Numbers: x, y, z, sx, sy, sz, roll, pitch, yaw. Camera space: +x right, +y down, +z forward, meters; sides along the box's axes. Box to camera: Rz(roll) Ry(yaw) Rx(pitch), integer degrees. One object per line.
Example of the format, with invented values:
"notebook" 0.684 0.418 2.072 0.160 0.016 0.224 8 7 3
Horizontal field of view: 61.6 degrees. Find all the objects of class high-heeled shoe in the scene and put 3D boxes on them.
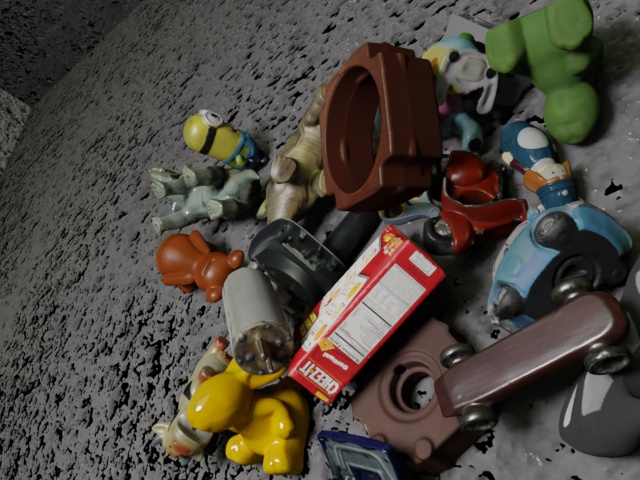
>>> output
"high-heeled shoe" 0.307 0.091 0.530 0.249 0.086 0.145 -60 5 -36

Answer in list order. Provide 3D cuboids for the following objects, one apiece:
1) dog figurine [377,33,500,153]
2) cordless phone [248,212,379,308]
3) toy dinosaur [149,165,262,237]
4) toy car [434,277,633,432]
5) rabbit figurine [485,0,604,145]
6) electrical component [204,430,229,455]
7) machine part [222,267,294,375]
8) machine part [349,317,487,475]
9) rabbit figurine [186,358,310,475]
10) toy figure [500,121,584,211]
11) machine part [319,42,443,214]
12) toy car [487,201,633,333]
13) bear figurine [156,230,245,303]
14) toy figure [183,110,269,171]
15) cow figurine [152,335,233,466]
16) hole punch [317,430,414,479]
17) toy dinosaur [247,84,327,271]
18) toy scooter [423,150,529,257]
"dog figurine" 0.154 -0.222 0.811 0.219 0.108 0.191 -127 39 -55
"cordless phone" -0.002 -0.003 0.814 0.184 0.146 0.089 -50 18 -6
"toy dinosaur" -0.193 -0.089 1.029 0.405 0.192 0.131 0 105 39
"toy car" 0.200 0.116 0.523 0.202 0.053 0.089 -40 41 28
"rabbit figurine" 0.298 -0.205 0.679 0.121 0.170 0.159 -13 13 35
"electrical component" -0.184 0.310 0.856 0.094 0.021 0.063 -4 61 41
"machine part" -0.087 0.103 0.721 0.079 0.079 0.243 -49 24 5
"machine part" 0.117 0.178 0.637 0.179 0.056 0.179 -25 46 29
"rabbit figurine" -0.092 0.222 0.716 0.122 0.173 0.162 8 73 51
"toy figure" 0.274 -0.089 0.672 0.064 0.057 0.155 -33 43 19
"machine part" 0.078 -0.147 0.741 0.201 0.087 0.201 152 115 -66
"toy car" 0.248 0.030 0.594 0.161 0.109 0.103 -57 16 14
"bear figurine" -0.214 0.054 1.018 0.196 0.131 0.120 17 76 30
"toy figure" -0.193 -0.195 1.103 0.082 0.180 0.089 11 73 50
"cow figurine" -0.179 0.245 0.808 0.127 0.085 0.195 -53 9 17
"hole punch" 0.048 0.274 0.589 0.142 0.115 0.092 -10 47 42
"toy dinosaur" -0.039 -0.097 0.905 0.471 0.105 0.198 -62 9 -16
"toy scooter" 0.207 -0.051 0.696 0.135 0.075 0.184 -2 46 18
